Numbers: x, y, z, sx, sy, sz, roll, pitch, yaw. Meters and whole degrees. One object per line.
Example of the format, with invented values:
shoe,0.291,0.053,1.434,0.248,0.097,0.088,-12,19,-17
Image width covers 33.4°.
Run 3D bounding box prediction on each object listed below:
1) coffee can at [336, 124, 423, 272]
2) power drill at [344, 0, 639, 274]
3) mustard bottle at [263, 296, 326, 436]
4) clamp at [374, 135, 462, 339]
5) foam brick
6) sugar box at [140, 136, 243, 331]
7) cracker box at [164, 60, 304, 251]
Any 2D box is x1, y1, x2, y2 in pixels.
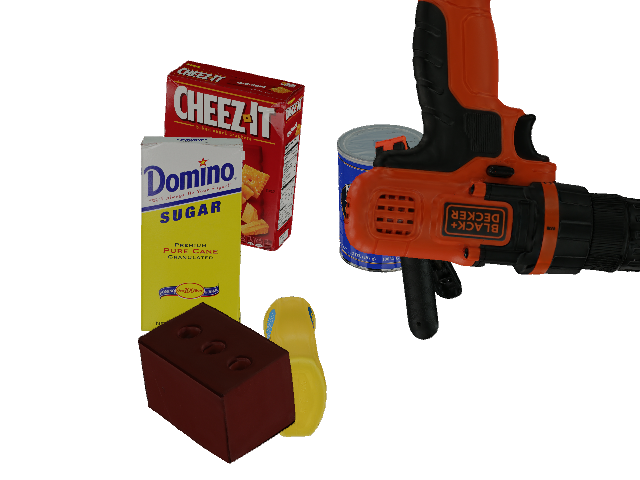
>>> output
coffee can,0.071,-0.049,1.224,0.103,0.140,0.103,-1,29,1
power drill,0.111,-0.075,0.579,0.184,0.187,0.057,4,1,-4
mustard bottle,-0.030,0.114,1.123,0.058,0.096,0.191,-2,26,-4
clamp,0.081,-0.001,0.921,0.039,0.171,0.120,-17,18,18
foam brick,-0.060,0.081,0.618,0.078,0.051,0.052,25,40,37
sugar box,-0.118,-0.006,0.980,0.093,0.176,0.048,0,14,-5
cracker box,-0.115,-0.105,1.365,0.164,0.214,0.072,14,29,14
